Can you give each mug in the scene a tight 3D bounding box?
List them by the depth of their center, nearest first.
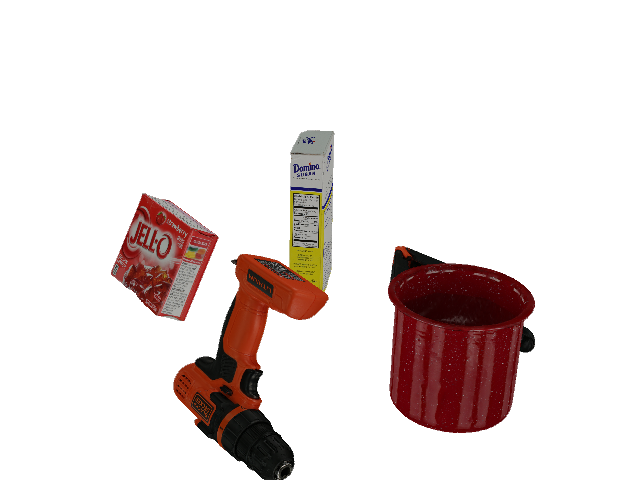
[{"bbox_3d":[0.090,0.066,0.704,0.093,0.081,0.117,6,24,9],"label":"mug"}]

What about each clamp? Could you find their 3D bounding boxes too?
[{"bbox_3d":[0.131,0.066,1.060,0.120,0.039,0.171,-4,44,-24],"label":"clamp"}]

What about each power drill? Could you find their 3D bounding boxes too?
[{"bbox_3d":[-0.062,0.121,1.059,0.057,0.188,0.185,13,14,-46],"label":"power drill"}]

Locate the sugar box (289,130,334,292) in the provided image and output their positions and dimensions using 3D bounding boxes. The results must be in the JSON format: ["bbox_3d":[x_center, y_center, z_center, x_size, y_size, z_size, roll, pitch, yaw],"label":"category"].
[{"bbox_3d":[-0.011,-0.032,1.242,0.048,0.176,0.093,2,22,7],"label":"sugar box"}]

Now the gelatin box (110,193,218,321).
[{"bbox_3d":[-0.124,0.012,0.839,0.030,0.073,0.089,17,11,-40],"label":"gelatin box"}]
